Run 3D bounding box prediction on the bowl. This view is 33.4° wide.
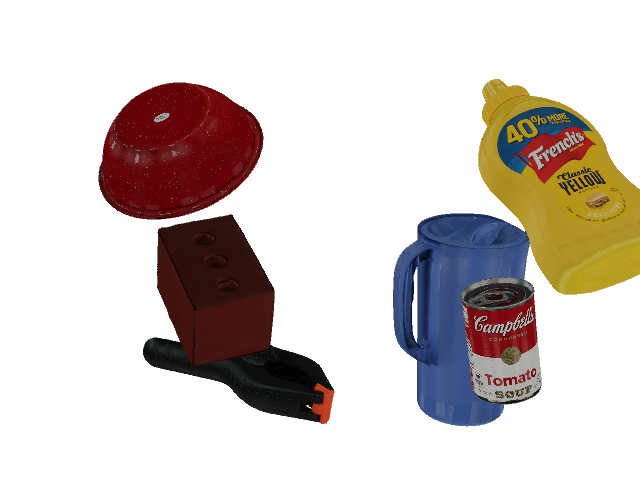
[{"bbox_3d":[-0.137,-0.095,0.980,0.162,0.162,0.055,0,-41,18],"label":"bowl"}]

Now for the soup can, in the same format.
[{"bbox_3d":[0.171,0.094,1.008,0.068,0.102,0.068,-8,20,3],"label":"soup can"}]

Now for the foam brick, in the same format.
[{"bbox_3d":[-0.068,0.031,0.672,0.052,0.051,0.078,-11,44,-23],"label":"foam brick"}]

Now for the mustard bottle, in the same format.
[{"bbox_3d":[0.174,-0.052,0.804,0.096,0.192,0.058,-18,-35,-14],"label":"mustard bottle"}]

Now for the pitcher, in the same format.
[{"bbox_3d":[0.167,0.097,1.283,0.149,0.243,0.145,6,19,12],"label":"pitcher"}]

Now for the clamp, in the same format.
[{"bbox_3d":[-0.053,0.105,0.917,0.172,0.039,0.120,21,31,25],"label":"clamp"}]
